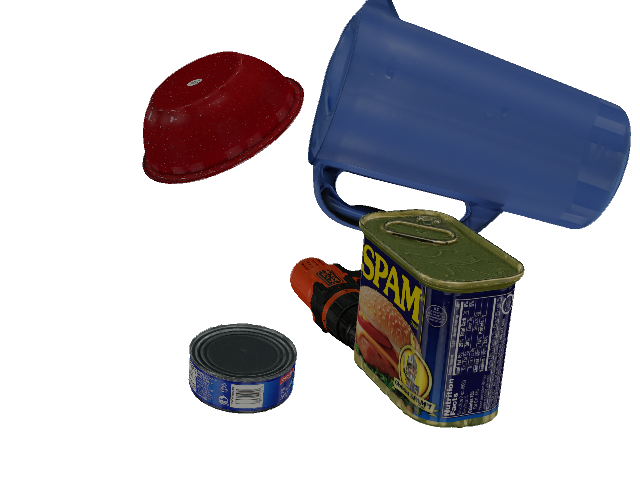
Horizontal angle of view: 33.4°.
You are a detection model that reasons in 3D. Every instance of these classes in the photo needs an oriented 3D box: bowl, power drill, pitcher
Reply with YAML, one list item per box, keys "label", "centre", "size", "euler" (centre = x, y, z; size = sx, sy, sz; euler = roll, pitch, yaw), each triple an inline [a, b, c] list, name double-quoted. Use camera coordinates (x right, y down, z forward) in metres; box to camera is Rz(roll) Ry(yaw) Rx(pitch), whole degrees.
- label: "bowl"
  centre: [-0.099, -0.120, 0.950]
  size: [0.162, 0.055, 0.162]
  euler: [-20, 33, 13]
- label: "power drill"
  centre: [0.082, 0.053, 1.088]
  size: [0.187, 0.057, 0.185]
  euler: [-11, 27, -22]
- label: "pitcher"
  centre: [0.115, -0.082, 0.860]
  size: [0.242, 0.149, 0.145]
  euler: [17, 40, -8]

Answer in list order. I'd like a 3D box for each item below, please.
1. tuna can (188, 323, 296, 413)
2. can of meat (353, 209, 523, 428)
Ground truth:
- label: "tuna can"
  centre: [-0.062, 0.102, 0.853]
  size: [0.086, 0.034, 0.086]
  euler: [4, 25, -2]
- label: "can of meat"
  centre: [0.058, 0.040, 0.564]
  size: [0.057, 0.084, 0.102]
  euler: [-5, 23, -22]
